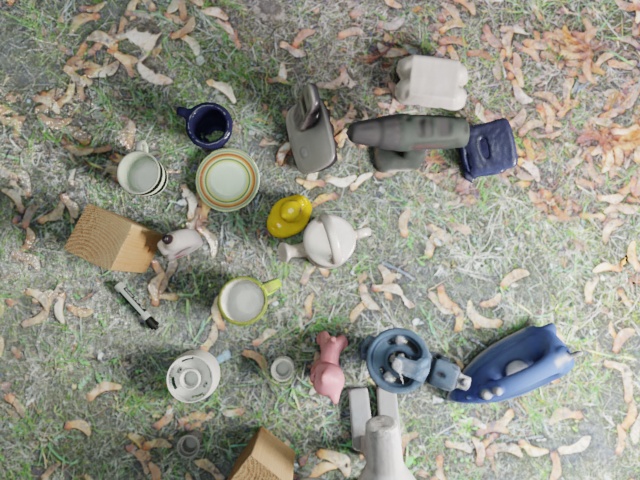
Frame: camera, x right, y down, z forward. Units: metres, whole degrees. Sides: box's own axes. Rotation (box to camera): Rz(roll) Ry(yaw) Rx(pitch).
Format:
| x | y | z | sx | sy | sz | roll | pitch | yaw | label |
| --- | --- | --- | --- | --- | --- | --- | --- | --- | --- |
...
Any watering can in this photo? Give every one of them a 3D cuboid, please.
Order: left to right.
| x | y | z | sx | sy | sz | roll | pitch | yaw | label |
| --- | --- | --- | --- | --- | --- | --- | --- | --- | --- |
| 0.011 | 0.006 | 1.085 | 0.173 | 0.194 | 0.101 | -37 | 87 | -4 | watering can |

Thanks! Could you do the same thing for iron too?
| x | y | z | sx | sy | sz | roll | pitch | yaw | label |
| --- | --- | --- | --- | --- | --- | --- | --- | --- | --- |
| 0.373 | 0.260 | 1.098 | 0.258 | 0.141 | 0.118 | -27 | 86 | -3 | iron |

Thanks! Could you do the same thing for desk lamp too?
| x | y | z | sx | sy | sz | roll | pitch | yaw | label |
| --- | --- | --- | --- | --- | --- | --- | --- | --- | --- |
| 0.109 | 0.387 | 1.045 | 0.118 | 0.213 | 0.203 | -6 | 85 | -1 | desk lamp |

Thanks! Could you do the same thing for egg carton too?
| x | y | z | sx | sy | sz | roll | pitch | yaw | label |
| --- | --- | --- | --- | --- | --- | --- | --- | --- | --- |
| 0.229 | -0.323 | 1.180 | 0.150 | 0.069 | 0.107 | 6 | 85 | -1 | egg carton |

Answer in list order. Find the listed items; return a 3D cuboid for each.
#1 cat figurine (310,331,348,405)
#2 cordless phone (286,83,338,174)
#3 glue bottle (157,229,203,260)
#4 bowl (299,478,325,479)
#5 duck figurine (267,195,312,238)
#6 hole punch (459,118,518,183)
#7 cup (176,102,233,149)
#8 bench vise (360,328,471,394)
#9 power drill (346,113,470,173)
| x | y | z | sx | sy | sz | roll | pitch | yaw | label |
| --- | --- | --- | --- | --- | --- | --- | --- | --- | --- |
| 0.018 | 0.244 | 1.103 | 0.067 | 0.117 | 0.128 | 8 | 85 | 0 | cat figurine |
| -0.015 | -0.214 | 1.107 | 0.094 | 0.185 | 0.147 | -17 | 86 | -2 | cordless phone |
| -0.274 | 0.005 | 1.089 | 0.078 | 0.173 | 0.037 | -32 | 86 | -3 | glue bottle |
| -0.018 | 0.533 | 1.099 | 0.167 | 0.074 | 0.167 | 0 | 85 | -1 | bowl |
| -0.062 | -0.051 | 1.142 | 0.104 | 0.086 | 0.077 | -42 | 87 | -4 | duck figurine |
| 0.337 | -0.181 | 1.160 | 0.101 | 0.091 | 0.109 | -11 | 85 | -2 | hole punch |
| -0.228 | -0.225 | 1.148 | 0.117 | 0.095 | 0.092 | 26 | 85 | 1 | cup |
| 0.183 | 0.225 | 1.057 | 0.207 | 0.219 | 0.121 | 1 | 85 | -1 | bench vise |
| 0.159 | -0.187 | 1.097 | 0.229 | 0.208 | 0.076 | -5 | 85 | -2 | power drill |
